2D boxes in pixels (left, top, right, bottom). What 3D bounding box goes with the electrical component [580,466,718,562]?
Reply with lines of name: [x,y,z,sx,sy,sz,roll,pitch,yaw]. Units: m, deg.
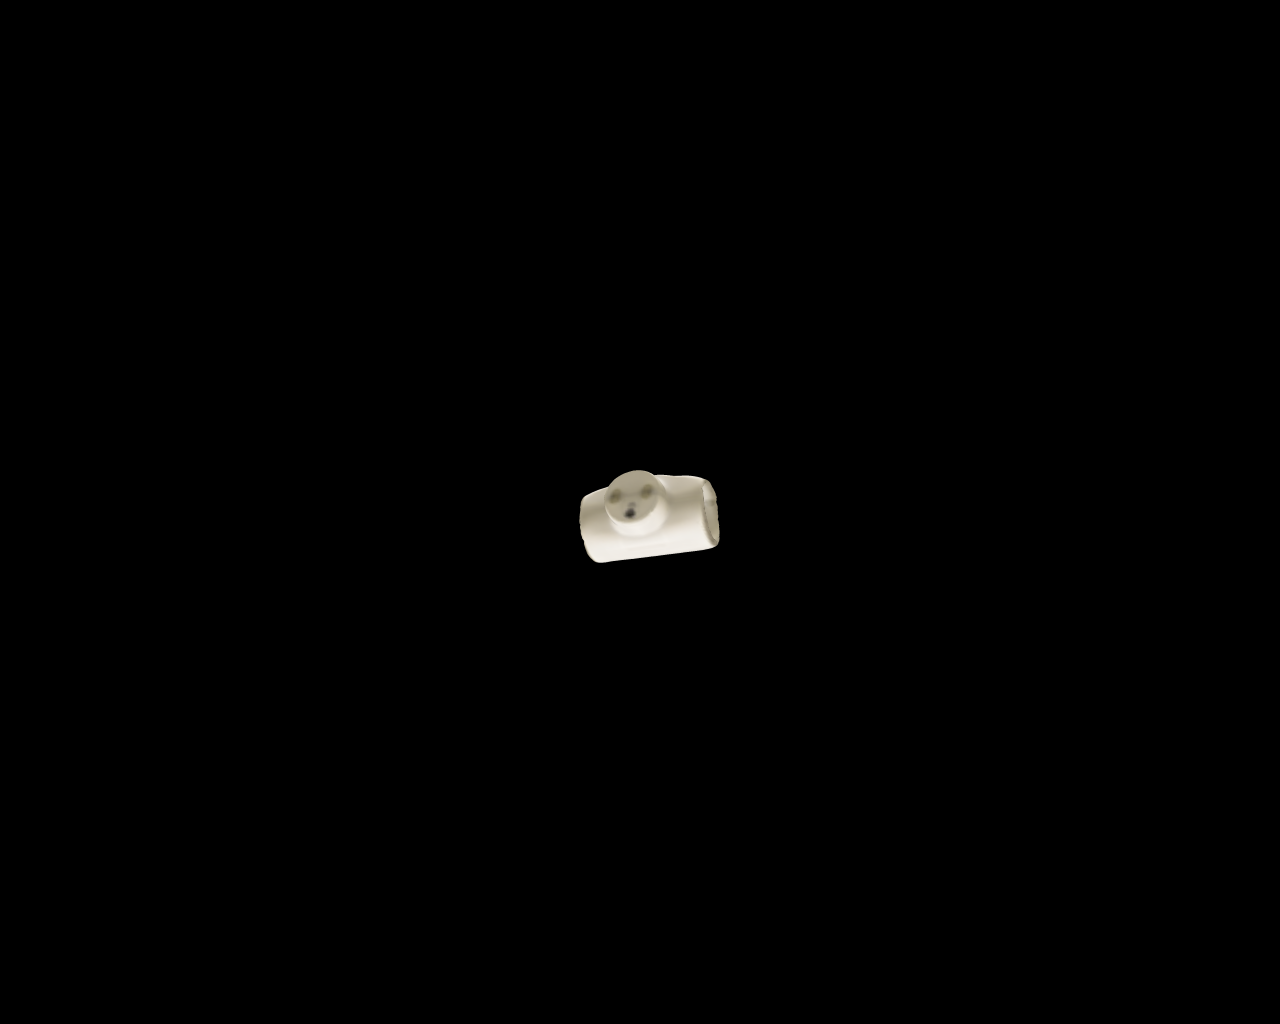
electrical component: [0.001,-0.003,0.650,0.077,0.043,0.079,-8,-28,16]
